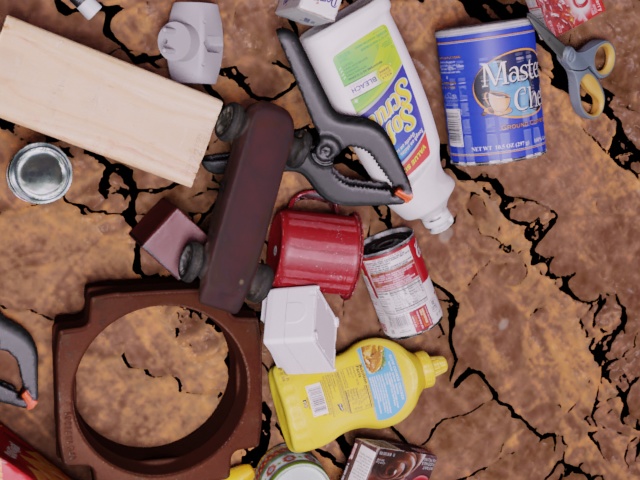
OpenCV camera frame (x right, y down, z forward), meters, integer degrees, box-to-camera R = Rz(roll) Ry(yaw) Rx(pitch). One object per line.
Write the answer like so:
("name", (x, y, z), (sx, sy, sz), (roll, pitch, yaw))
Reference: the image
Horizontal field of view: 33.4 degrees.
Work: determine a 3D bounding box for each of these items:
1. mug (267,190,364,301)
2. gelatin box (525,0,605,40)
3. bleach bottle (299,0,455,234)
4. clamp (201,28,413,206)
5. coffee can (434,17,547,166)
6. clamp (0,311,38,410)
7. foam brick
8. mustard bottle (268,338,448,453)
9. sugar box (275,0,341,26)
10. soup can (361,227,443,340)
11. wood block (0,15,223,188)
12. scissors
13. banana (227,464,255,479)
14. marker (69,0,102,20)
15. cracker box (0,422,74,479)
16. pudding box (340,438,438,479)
("mug", (-0.007, 0.001, 1.092), (0.081, 0.093, 0.117), (6, 65, -13))
("gelatin box", (0.259, -0.273, 1.157), (0.073, 0.030, 0.089), (-29, 106, -12))
("bleach bottle", (0.078, -0.121, 1.107), (0.102, 0.068, 0.251), (-32, 108, -4))
("clamp", (0.006, -0.103, 1.061), (0.210, 0.036, 0.165), (23, 112, -7))
("coffee can", (0.178, -0.155, 1.112), (0.102, 0.103, 0.140), (-11, 102, -16))
("clamp", (-0.322, 0.087, 1.026), (0.120, 0.039, 0.171), (-44, 112, -1))
("foam brick", (-0.146, -0.002, 1.046), (0.053, 0.078, 0.051), (44, 84, -21))
("mustard bottle", (0.047, 0.156, 1.139), (0.191, 0.058, 0.096), (-14, 80, -16))
("sugar box", (0.012, -0.300, 1.042), (0.048, 0.093, 0.176), (15, 94, -18))
("soup can", (0.083, 0.046, 1.131), (0.068, 0.069, 0.102), (-25, 106, -13))
("wood block", (-0.208, -0.128, 1.000), (0.205, 0.091, 0.090), (20, 91, -19))
("scissors", (0.272, -0.207, 1.135), (0.096, 0.016, 0.201), (-59, 139, -17))
("banana", (-0.136, 0.318, 1.121), (0.069, 0.037, 0.198), (23, 91, -27))
("marker", (-0.255, -0.257, 1.003), (0.020, 0.020, 0.121), (-47, 109, -6))
("cracker box", (-0.281, 0.221, 0.962), (0.213, 0.164, 0.072), (38, 80, 0))
("pudding box", (0.069, 0.264, 1.155), (0.113, 0.039, 0.090), (19, 92, -44))
